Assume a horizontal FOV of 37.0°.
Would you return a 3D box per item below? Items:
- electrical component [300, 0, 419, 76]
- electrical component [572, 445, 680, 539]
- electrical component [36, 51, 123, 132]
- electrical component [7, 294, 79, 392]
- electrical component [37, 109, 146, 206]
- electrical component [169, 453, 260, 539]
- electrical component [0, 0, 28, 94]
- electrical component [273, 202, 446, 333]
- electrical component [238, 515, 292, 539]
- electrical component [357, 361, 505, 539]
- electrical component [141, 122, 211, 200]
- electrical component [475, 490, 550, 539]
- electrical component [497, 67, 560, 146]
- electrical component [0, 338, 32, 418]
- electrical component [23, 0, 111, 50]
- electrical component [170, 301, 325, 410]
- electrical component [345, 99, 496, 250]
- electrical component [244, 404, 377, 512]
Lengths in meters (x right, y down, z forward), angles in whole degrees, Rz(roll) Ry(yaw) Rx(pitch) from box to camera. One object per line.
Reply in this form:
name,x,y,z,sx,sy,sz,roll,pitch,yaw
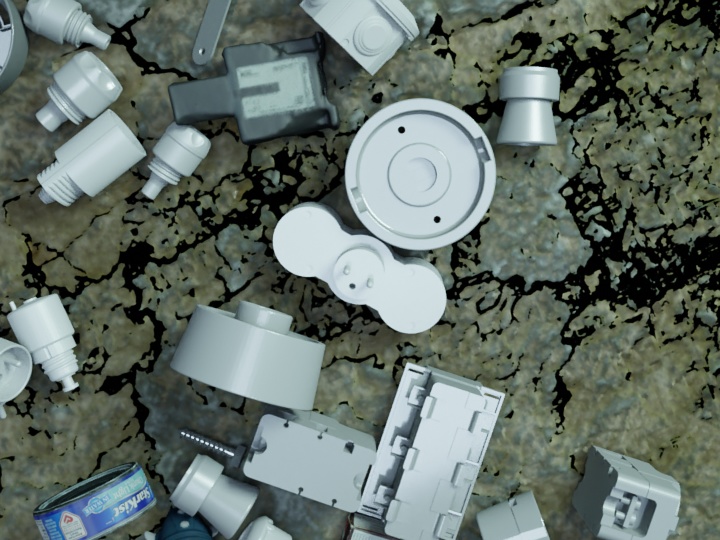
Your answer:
electrical component,0.000,-0.184,0.776,0.080,0.080,0.051,43,98,-4
electrical component,0.201,0.171,0.802,0.056,0.089,0.050,18,94,-2
electrical component,-0.211,-0.128,0.795,0.062,0.043,0.043,-40,94,4
electrical component,-0.234,0.054,0.811,0.040,0.040,0.078,-24,95,1
electrical component,-0.204,-0.077,0.799,0.081,0.043,0.043,-38,94,2
electrical component,-0.111,0.172,0.820,0.055,0.045,0.045,33,94,-3
electrical component,-0.291,-0.168,0.780,0.099,0.064,0.099,0,95,-1
electrical component,0.000,0.000,0.791,0.138,0.073,0.052,29,99,-3
electrical component,-0.065,0.222,0.826,0.062,0.048,0.048,34,94,-10
electrical component,0.054,0.140,0.811,0.079,0.063,0.121,18,94,-2
electrical component,-0.141,-0.080,0.804,0.035,0.035,0.061,37,96,-3
electrical component,0.119,0.202,0.822,0.047,0.055,0.055,-20,95,4
electrical component,0.125,-0.121,0.799,0.045,0.045,0.055,2,95,-1
electrical component,-0.285,0.080,0.805,0.077,0.043,0.079,16,132,26
electrical component,-0.215,-0.182,0.795,0.061,0.035,0.035,27,94,-5
electrical component,-0.077,0.057,0.783,0.108,0.108,0.060,18,88,-2
electrical component,0.043,-0.070,0.794,0.108,0.060,0.108,0,95,0
electrical component,-0.037,0.139,0.813,0.089,0.055,0.050,20,94,-2
